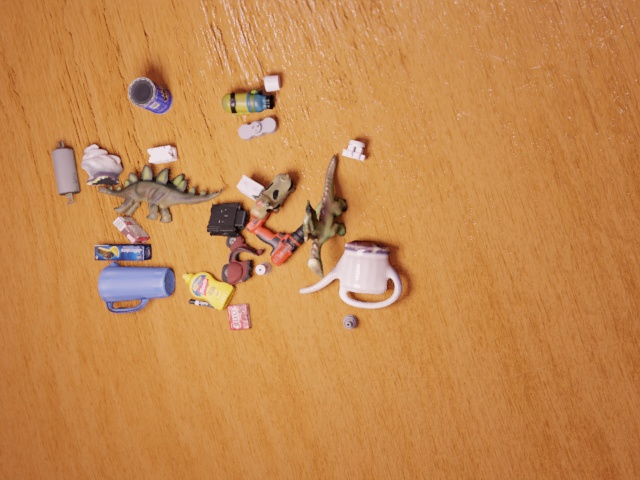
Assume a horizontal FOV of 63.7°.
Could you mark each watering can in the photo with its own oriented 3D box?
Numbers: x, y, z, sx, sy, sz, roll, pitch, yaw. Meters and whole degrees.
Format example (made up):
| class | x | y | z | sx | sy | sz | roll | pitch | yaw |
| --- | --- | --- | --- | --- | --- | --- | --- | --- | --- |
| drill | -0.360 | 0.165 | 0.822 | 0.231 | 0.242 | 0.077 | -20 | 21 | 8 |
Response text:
| class | x | y | z | sx | sy | sz | roll | pitch | yaw |
| --- | --- | --- | --- | --- | --- | --- | --- | --- | --- |
| watering can | 0.106 | 0.110 | 1.732 | 0.348 | 0.104 | 0.224 | 6 | 89 | 12 |

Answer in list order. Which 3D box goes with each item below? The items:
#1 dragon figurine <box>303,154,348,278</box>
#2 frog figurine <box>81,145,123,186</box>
| class | x | y | z | sx | sy | sz | roll | pitch | yaw |
| --- | --- | --- | --- | --- | --- | --- | --- | --- | --- |
| dragon figurine | 0.005 | -0.085 | 1.690 | 0.122 | 0.243 | 0.410 | 1 | 92 | 15 |
| frog figurine | -0.808 | -0.288 | 1.902 | 0.138 | 0.121 | 0.161 | -11 | 77 | -23 |
